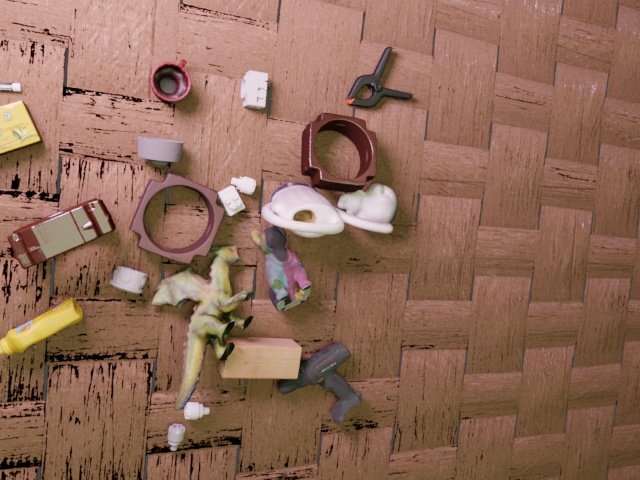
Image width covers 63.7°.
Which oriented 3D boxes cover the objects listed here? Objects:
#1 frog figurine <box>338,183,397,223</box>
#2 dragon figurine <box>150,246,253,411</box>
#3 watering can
[{"bbox_3d":[0.139,-0.103,1.476,0.158,0.125,0.136,20,107,-34],"label":"frog figurine"},{"bbox_3d":[-0.315,0.186,1.301,0.244,0.120,0.416,29,69,16],"label":"dragon figurine"},{"bbox_3d":[0.004,-0.069,1.371,0.347,0.228,0.102,3,115,-24],"label":"watering can"}]
